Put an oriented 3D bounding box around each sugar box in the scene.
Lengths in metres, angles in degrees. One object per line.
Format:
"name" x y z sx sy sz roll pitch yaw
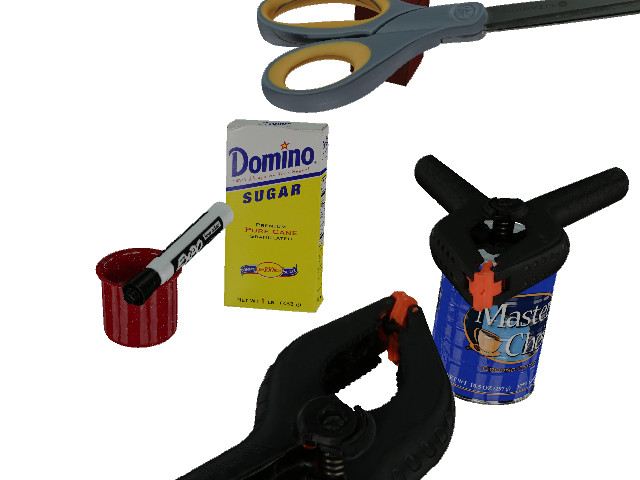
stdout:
"sugar box" -0.043 -0.024 1.010 0.093 0.176 0.048 3 15 8

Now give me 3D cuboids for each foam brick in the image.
"foam brick" 0.059 -0.179 0.898 0.053 0.078 0.051 16 46 14

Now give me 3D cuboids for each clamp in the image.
"clamp" 0.011 0.087 0.404 0.120 0.039 0.171 27 50 20
"clamp" 0.123 -0.014 0.766 0.165 0.036 0.209 8 28 22

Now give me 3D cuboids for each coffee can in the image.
"coffee can" 0.157 0.064 0.977 0.103 0.140 0.103 5 23 -2

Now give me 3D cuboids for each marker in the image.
"marker" -0.101 0.009 0.760 0.020 0.020 0.121 0 30 33

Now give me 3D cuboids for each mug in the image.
"mug" -0.208 0.060 1.185 0.093 0.081 0.117 -22 36 -40

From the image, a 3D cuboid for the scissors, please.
"scissors" 0.058 -0.092 0.508 0.202 0.096 0.016 8 -38 20
